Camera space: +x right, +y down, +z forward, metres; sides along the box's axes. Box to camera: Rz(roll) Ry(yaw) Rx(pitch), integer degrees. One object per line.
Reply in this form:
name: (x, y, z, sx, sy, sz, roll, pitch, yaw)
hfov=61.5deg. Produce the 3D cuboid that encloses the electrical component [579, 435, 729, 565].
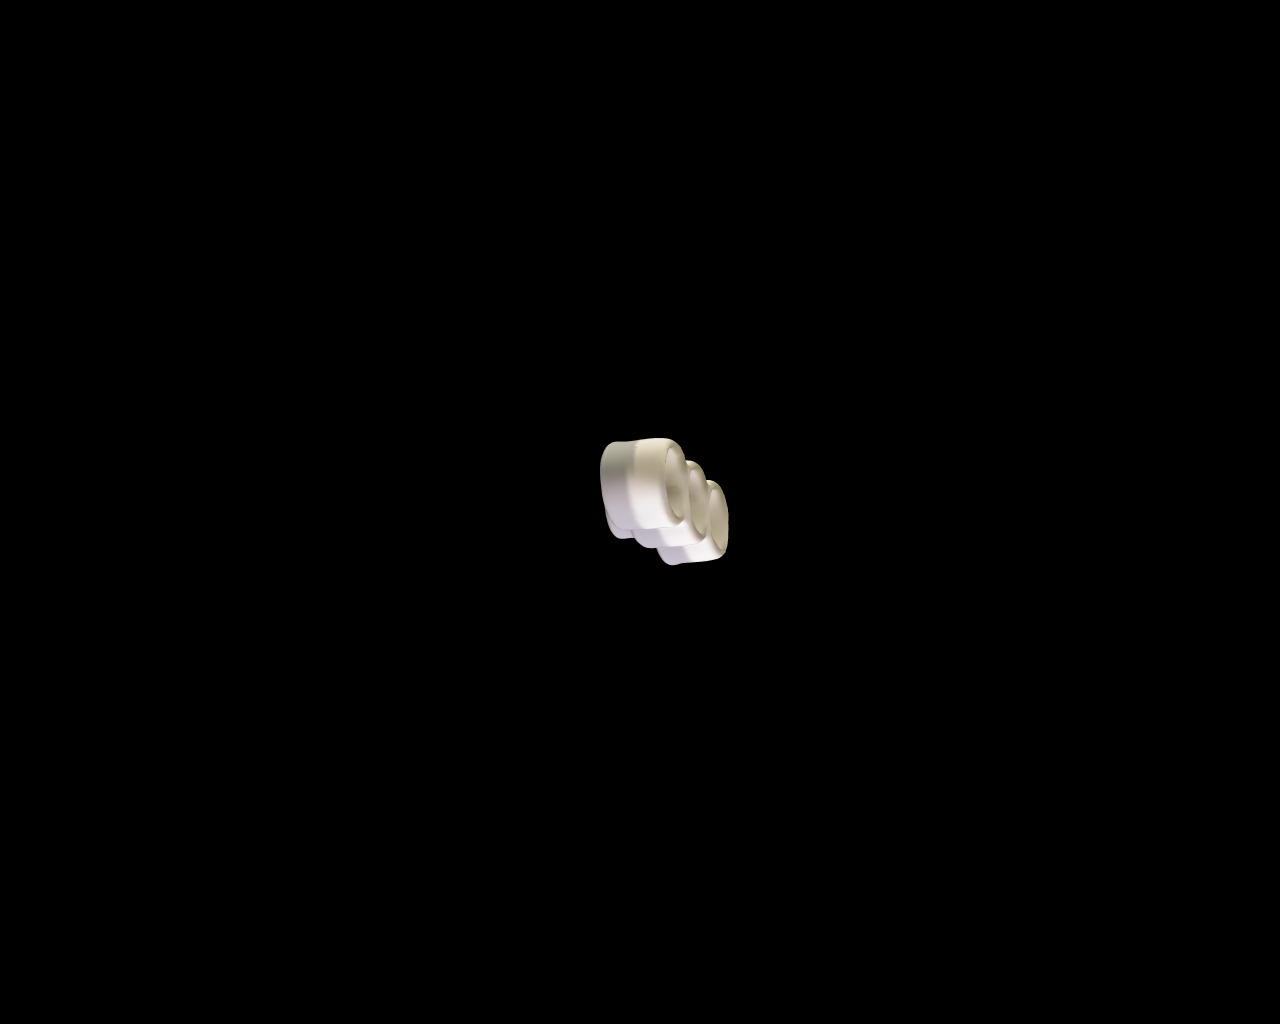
electrical component: (0.001, -0.003, 0.650, 0.074, 0.052, 0.138, -6, -17, 19)
